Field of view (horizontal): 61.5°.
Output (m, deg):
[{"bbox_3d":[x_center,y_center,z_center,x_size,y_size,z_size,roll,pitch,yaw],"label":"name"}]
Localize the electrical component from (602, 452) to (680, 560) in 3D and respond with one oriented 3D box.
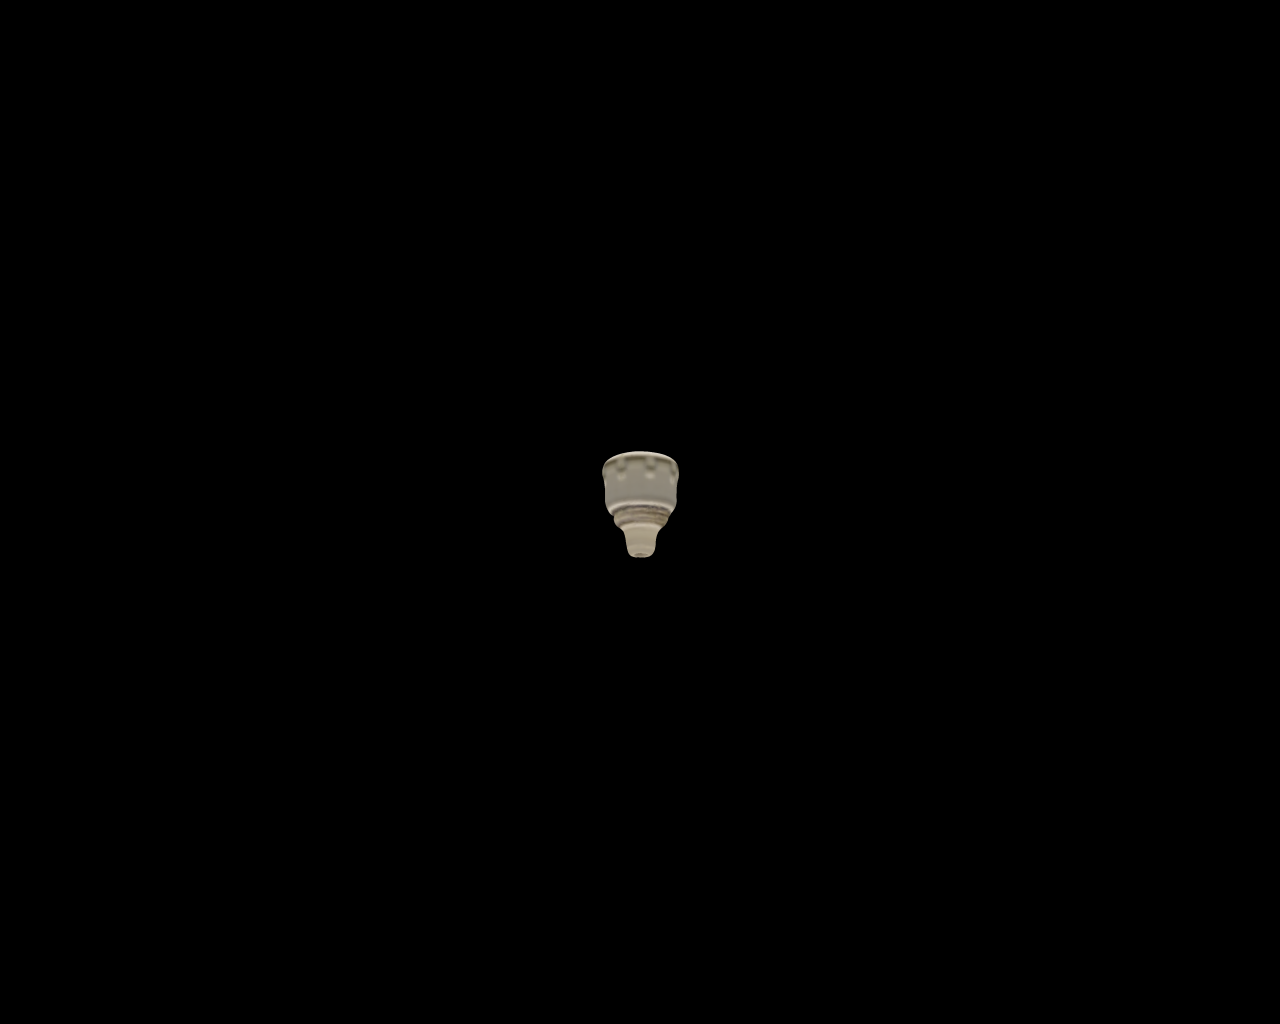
[{"bbox_3d":[0.001,-0.003,0.650,0.048,0.062,0.048,0,-15,0],"label":"electrical component"}]
